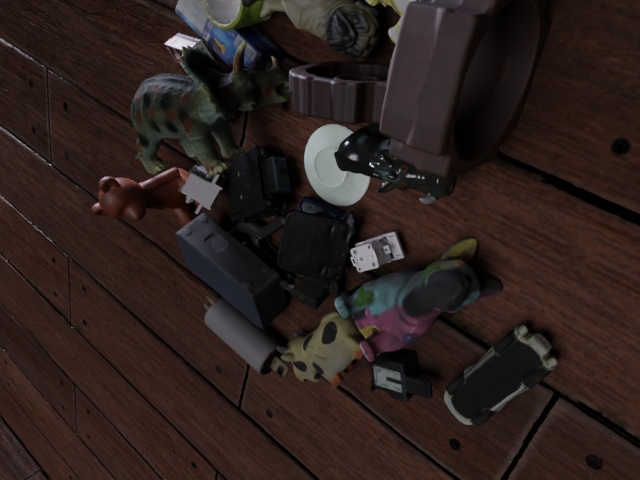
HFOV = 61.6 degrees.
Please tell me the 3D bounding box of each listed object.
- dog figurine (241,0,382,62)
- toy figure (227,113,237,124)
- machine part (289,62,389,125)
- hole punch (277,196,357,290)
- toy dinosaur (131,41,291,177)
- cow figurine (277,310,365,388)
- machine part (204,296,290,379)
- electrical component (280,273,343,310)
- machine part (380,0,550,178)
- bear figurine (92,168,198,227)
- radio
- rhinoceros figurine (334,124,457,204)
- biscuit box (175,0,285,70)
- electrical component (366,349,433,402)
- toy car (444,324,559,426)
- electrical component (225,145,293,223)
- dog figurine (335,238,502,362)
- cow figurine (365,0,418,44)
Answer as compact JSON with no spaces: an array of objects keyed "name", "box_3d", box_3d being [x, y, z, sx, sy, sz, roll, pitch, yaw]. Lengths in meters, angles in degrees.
[{"name":"dog figurine","box_3d":[0.012,-0.350,0.728,0.191,0.121,0.172,22,113,12]},{"name":"toy figure","box_3d":[-0.210,-0.227,0.977,0.155,0.064,0.057,12,150,32]},{"name":"machine part","box_3d":[0.049,-0.193,0.701,0.180,0.179,0.056,21,122,33]},{"name":"hole punch","box_3d":[-0.002,-0.003,0.885,0.116,0.092,0.142,15,111,2]},{"name":"toy dinosaur","box_3d":[-0.232,-0.209,0.877,0.405,0.131,0.192,3,120,35]},{"name":"cow figurine","box_3d":[0.005,0.192,0.950,0.127,0.085,0.194,43,132,11]},{"name":"machine part","box_3d":[-0.152,0.191,1.087,0.243,0.079,0.079,36,127,25]},{"name":"electrical component","box_3d":[-0.010,0.072,0.928,0.102,0.078,0.045,30,145,31]},{"name":"machine part","box_3d":[0.158,-0.181,0.588,0.087,0.201,0.201,31,125,31]},{"name":"bear figurine","box_3d":[-0.328,-0.075,1.047,0.132,0.196,0.120,48,128,14]},{"name":"radio","box_3d":[-0.169,0.056,1.019,0.230,0.073,0.131,34,152,24]},{"name":"rhinoceros figurine","box_3d":[0.104,-0.107,0.727,0.191,0.112,0.073,25,120,40]},{"name":"biscuit box","box_3d":[-0.149,-0.340,0.879,0.203,0.063,0.059,46,130,15]},{"name":"electrical component","box_3d":[0.135,0.218,0.873,0.119,0.048,0.074,1,108,40]},{"name":"toy car","box_3d":[0.251,0.195,0.763,0.073,0.056,0.201,51,131,21]},{"name":"electrical component","box_3d":[-0.106,-0.097,0.926,0.134,0.058,0.115,-18,80,43]},{"name":"dog figurine","box_3d":[0.144,0.081,0.783,0.219,0.191,0.108,-27,85,9]},{"name":"cow figurine","box_3d":[0.132,-0.282,0.665,0.098,0.068,0.167,-38,82,36]}]
